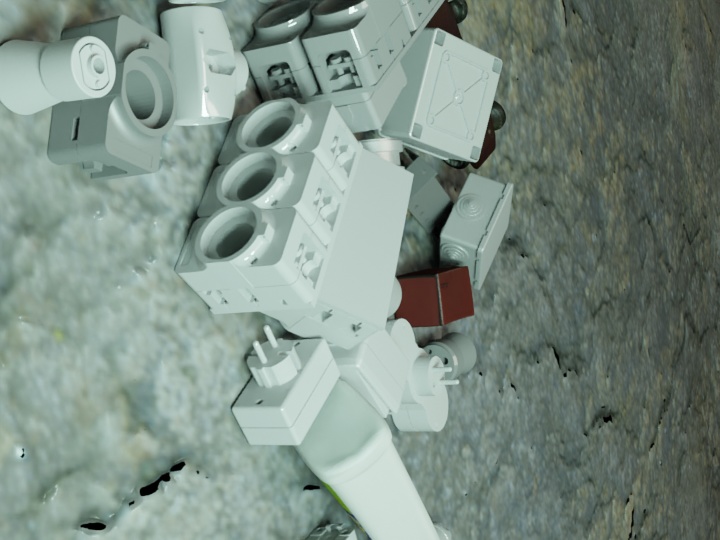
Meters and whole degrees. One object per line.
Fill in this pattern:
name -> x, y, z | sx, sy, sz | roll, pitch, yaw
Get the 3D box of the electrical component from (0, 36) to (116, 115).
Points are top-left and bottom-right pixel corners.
electrical component -> -0.175, -0.115, 0.624 | 0.044, 0.065, 0.044 | 2, 88, -59

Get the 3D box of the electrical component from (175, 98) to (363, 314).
electrical component -> -0.066, -0.049, 0.788 | 0.061, 0.089, 0.150 | 53, 43, -44

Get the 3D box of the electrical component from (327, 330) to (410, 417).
electrical component -> -0.008, 0.079, 0.901 | 0.096, 0.062, 0.061 | 54, 42, -43

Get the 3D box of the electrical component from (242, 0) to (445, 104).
electrical component -> -0.009, -0.212, 0.897 | 0.186, 0.105, 0.060 | -59, 135, -47

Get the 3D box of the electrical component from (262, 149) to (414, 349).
electrical component -> -0.020, -0.023, 0.864 | 0.089, 0.062, 0.150 | 25, 56, -21

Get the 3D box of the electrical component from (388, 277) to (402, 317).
electrical component -> 0.000, 0.000, 0.945 | 0.077, 0.044, 0.079 | 17, 71, -59

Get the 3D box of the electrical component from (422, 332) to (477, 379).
electrical component -> 0.087, 0.090, 1.089 | 0.055, 0.045, 0.045 | -17, 101, -60

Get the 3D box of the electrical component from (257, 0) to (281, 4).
electrical component -> -0.061, -0.247, 0.868 | 0.055, 0.047, 0.055 | 14, 74, -60

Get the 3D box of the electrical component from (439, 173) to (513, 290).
electrical component -> 0.119, -0.041, 1.118 | 0.099, 0.048, 0.099 | 83, 30, -62

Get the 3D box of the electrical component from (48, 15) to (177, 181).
electrical component -> -0.153, -0.107, 0.675 | 0.050, 0.056, 0.089 | 24, 65, -58

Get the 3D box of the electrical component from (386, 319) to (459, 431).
electrical component -> 0.055, 0.099, 1.000 | 0.138, 0.074, 0.052 | 59, 38, -38

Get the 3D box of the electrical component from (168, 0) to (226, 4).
electrical component -> -0.113, -0.213, 0.725 | 0.099, 0.099, 0.064 | -19, 109, -60

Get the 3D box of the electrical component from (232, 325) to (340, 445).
electrical component -> -0.062, 0.078, 0.820 | 0.083, 0.047, 0.075 | -58, 134, -47

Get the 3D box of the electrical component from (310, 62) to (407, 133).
electrical component -> -0.004, -0.169, 0.945 | 0.061, 0.062, 0.096 | 64, 36, -34

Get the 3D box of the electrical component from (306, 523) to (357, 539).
electrical component -> -0.022, 0.245, 0.875 | 0.081, 0.042, 0.063 | -34, 113, -58

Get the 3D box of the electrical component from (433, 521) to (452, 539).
electrical component -> 0.062, 0.267, 1.029 | 0.061, 0.035, 0.035 | -25, 108, -57

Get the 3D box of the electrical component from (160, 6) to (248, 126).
electrical component -> -0.107, -0.144, 0.775 | 0.079, 0.043, 0.077 | -7, 92, -60

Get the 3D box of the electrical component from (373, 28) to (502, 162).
electrical component -> 0.076, -0.169, 1.046 | 0.109, 0.056, 0.108 | 13, 91, -45
